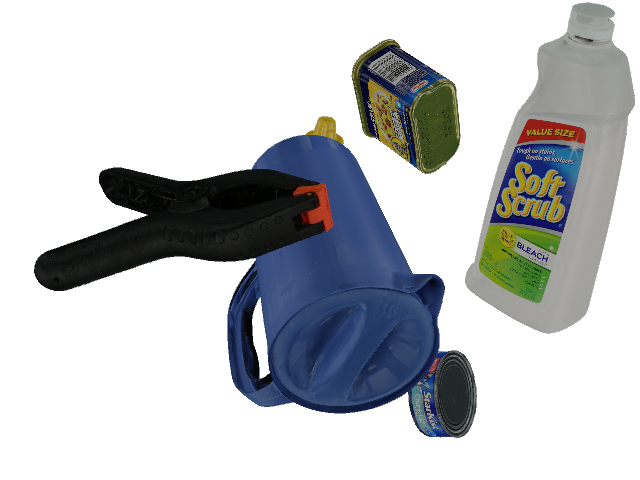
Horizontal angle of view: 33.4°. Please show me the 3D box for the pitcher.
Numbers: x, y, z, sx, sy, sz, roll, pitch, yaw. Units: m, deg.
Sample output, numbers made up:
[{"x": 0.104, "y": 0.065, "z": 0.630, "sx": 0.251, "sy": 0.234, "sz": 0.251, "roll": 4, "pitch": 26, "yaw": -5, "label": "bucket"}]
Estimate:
[{"x": -0.003, "y": 0.022, "z": 0.899, "sx": 0.149, "sy": 0.145, "sz": 0.243, "roll": 1, "pitch": 37, "yaw": -14, "label": "pitcher"}]

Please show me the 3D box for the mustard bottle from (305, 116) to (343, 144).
[{"x": -0.006, "y": -0.042, "z": 1.147, "sx": 0.096, "sy": 0.192, "sz": 0.058, "roll": -9, "pitch": 32, "yaw": -29, "label": "mustard bottle"}]

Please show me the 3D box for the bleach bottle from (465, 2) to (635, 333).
[{"x": 0.174, "y": -0.056, "z": 0.801, "sx": 0.067, "sy": 0.251, "sz": 0.103, "roll": -24, "pitch": 42, "yaw": -35, "label": "bleach bottle"}]

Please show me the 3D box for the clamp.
[{"x": -0.082, "y": -0.008, "z": 0.628, "sx": 0.172, "sy": 0.039, "sz": 0.120, "roll": -1, "pitch": 38, "yaw": 24, "label": "clamp"}]

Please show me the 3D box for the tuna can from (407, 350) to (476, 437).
[{"x": 0.121, "y": 0.152, "z": 1.058, "sx": 0.034, "sy": 0.086, "sz": 0.086, "roll": -7, "pitch": -4, "yaw": 34, "label": "tuna can"}]

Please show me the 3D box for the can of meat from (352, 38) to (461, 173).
[{"x": 0.081, "y": -0.122, "z": 0.984, "sx": 0.057, "sy": 0.102, "sz": 0.084, "roll": -35, "pitch": 50, "yaw": -17, "label": "can of meat"}]
